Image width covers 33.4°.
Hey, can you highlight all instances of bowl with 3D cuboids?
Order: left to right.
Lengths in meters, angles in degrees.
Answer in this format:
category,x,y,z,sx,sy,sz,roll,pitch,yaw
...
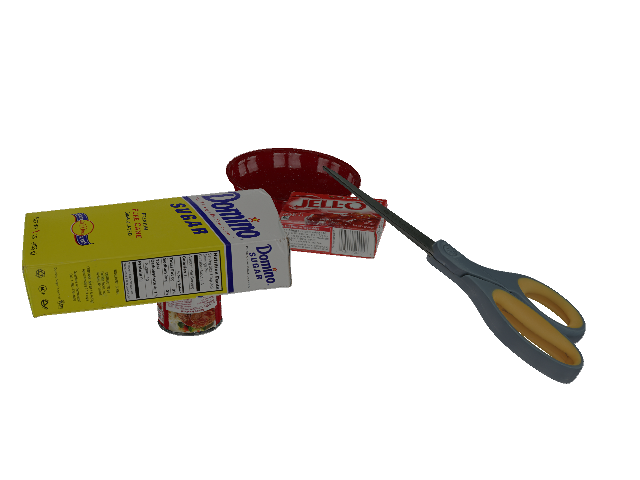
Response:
category,x,y,z,sx,sy,sz,roll,pitch,yaw
bowl,-0.035,-0.056,1.275,0.162,0.055,0.162,5,26,-3

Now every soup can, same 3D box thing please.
category,x,y,z,sx,sy,sz,roll,pitch,yaw
soup can,-0.137,0.038,1.105,0.068,0.102,0.068,0,23,0

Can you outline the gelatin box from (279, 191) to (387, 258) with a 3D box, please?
category,x,y,z,sx,sy,sz,roll,pitch,yaw
gelatin box,0.010,-0.015,0.931,0.089,0.030,0.073,6,24,10

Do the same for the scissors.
category,x,y,z,sx,sy,sz,roll,pitch,yaw
scissors,0.094,0.013,0.682,0.202,0.016,0.096,45,30,22

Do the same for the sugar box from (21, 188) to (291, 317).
category,x,y,z,sx,sy,sz,roll,pitch,yaw
sugar box,-0.115,0.005,0.743,0.176,0.048,0.093,-9,27,-10
